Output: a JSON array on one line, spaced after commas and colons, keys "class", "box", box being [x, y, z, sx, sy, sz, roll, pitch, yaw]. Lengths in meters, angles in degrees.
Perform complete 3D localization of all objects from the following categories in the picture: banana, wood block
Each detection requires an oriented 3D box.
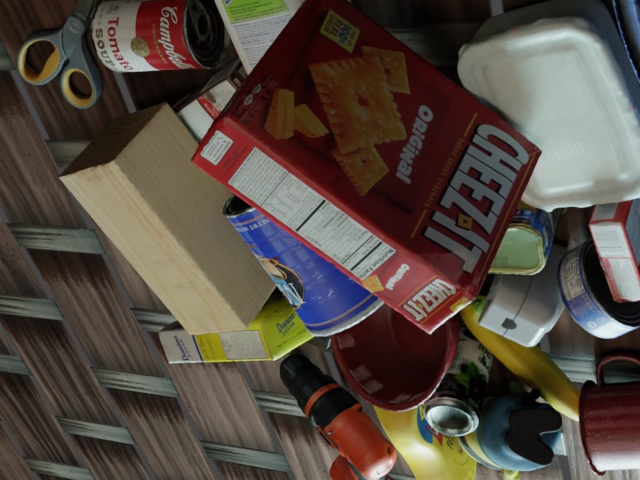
[{"class": "banana", "box": [0.190, 0.109, 1.031, 0.037, 0.070, 0.197, -43, 118, 9]}, {"class": "wood block", "box": [-0.134, -0.016, 1.008, 0.090, 0.090, 0.206, -10, 126, 43]}]

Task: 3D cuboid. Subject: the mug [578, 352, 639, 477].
[{"class": "mug", "box": [0.298, 0.164, 1.016, 0.082, 0.093, 0.117, -11, 90, 30]}]

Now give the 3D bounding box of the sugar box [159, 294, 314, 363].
[{"class": "sugar box", "box": [-0.081, 0.091, 1.116, 0.177, 0.093, 0.048, -6, 106, 45]}]

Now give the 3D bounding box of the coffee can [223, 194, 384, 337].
[{"class": "coffee can", "box": [-0.006, 0.001, 0.960, 0.103, 0.102, 0.140, -19, 113, 40]}]

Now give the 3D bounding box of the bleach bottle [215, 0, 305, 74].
[{"class": "bleach bottle", "box": [-0.030, -0.187, 0.857, 0.103, 0.068, 0.250, -7, 125, 29]}]

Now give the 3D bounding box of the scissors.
[{"class": "scissors", "box": [-0.214, -0.185, 0.994, 0.202, 0.016, 0.096, -25, 118, 43]}]

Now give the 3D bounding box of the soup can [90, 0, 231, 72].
[{"class": "soup can", "box": [-0.137, -0.180, 0.918, 0.102, 0.068, 0.068, 2, 132, 28]}]

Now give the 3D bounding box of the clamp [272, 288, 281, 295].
[{"class": "clamp", "box": [-0.033, -0.006, 1.057, 0.120, 0.039, 0.172, 43, 131, -5]}]

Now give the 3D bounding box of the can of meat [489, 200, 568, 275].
[{"class": "can of meat", "box": [0.152, -0.018, 0.907, 0.102, 0.083, 0.057, 1, 130, 27]}]

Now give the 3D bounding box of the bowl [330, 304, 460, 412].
[{"class": "bowl", "box": [0.082, 0.082, 1.033, 0.162, 0.055, 0.162, 5, 96, 48]}]

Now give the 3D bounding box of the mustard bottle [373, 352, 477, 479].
[{"class": "mustard bottle", "box": [0.103, 0.187, 1.130, 0.058, 0.096, 0.191, -16, 122, 29]}]

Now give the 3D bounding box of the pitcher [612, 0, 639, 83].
[{"class": "pitcher", "box": [0.300, -0.121, 0.691, 0.149, 0.145, 0.242, 36, 158, 50]}]

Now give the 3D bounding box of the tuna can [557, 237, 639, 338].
[{"class": "tuna can", "box": [0.244, 0.040, 0.912, 0.086, 0.086, 0.034, 39, 139, -12]}]

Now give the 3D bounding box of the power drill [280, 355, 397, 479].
[{"class": "power drill", "box": [0.028, 0.231, 1.212, 0.185, 0.057, 0.187, 45, 164, 39]}]

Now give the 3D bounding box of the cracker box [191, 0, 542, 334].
[{"class": "cracker box", "box": [0.040, -0.063, 0.771, 0.213, 0.164, 0.072, 36, 143, -6]}]

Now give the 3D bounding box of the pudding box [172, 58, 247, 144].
[{"class": "pudding box", "box": [-0.081, -0.105, 0.983, 0.090, 0.039, 0.114, 47, 138, -18]}]

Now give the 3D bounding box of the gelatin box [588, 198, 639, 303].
[{"class": "gelatin box", "box": [0.250, -0.005, 0.873, 0.030, 0.073, 0.089, -3, 130, 33]}]
